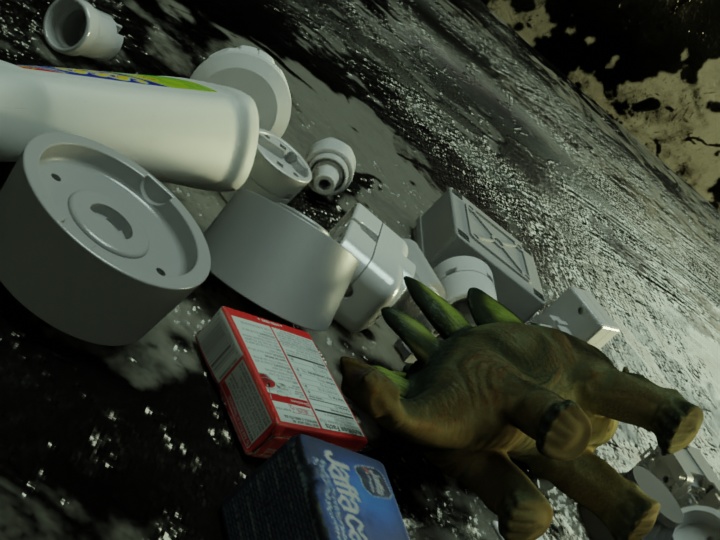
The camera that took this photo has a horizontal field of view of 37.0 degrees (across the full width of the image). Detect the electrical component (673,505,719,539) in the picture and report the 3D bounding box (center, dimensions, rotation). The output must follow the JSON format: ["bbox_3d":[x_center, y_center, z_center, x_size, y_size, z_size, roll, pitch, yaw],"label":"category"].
[{"bbox_3d":[0.273,0.247,0.795,0.138,0.052,0.073,-115,-173,-55],"label":"electrical component"}]

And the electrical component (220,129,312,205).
[{"bbox_3d":[-0.071,-0.067,0.782,0.055,0.047,0.055,36,22,-18],"label":"electrical component"}]

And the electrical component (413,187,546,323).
[{"bbox_3d":[0.105,-0.006,0.967,0.109,0.056,0.108,37,22,-16],"label":"electrical component"}]

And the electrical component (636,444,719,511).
[{"bbox_3d":[0.279,0.182,0.941,0.064,0.042,0.081,22,29,-39],"label":"electrical component"}]

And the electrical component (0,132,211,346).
[{"bbox_3d":[-0.137,-0.010,0.541,0.108,0.060,0.108,37,22,-17],"label":"electrical component"}]

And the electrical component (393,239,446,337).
[{"bbox_3d":[0.042,0.019,0.827,0.043,0.043,0.081,22,30,-44],"label":"electrical component"}]

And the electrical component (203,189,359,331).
[{"bbox_3d":[-0.052,-0.006,0.677,0.099,0.064,0.099,31,-6,4],"label":"electrical component"}]

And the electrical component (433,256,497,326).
[{"bbox_3d":[0.086,0.024,0.880,0.055,0.055,0.047,33,27,-25],"label":"electrical component"}]

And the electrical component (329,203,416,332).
[{"bbox_3d":[0.000,0.000,0.772,0.059,0.053,0.095,40,21,-9],"label":"electrical component"}]

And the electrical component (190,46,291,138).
[{"bbox_3d":[-0.092,-0.130,0.821,0.080,0.080,0.051,37,17,-16],"label":"electrical component"}]

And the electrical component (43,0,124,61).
[{"bbox_3d":[-0.197,-0.171,0.769,0.040,0.040,0.046,49,16,15],"label":"electrical component"}]

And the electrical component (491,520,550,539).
[{"bbox_3d":[0.102,0.178,0.627,0.083,0.047,0.075,17,33,-49],"label":"electrical component"}]

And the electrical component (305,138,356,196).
[{"bbox_3d":[-0.026,-0.082,0.896,0.043,0.043,0.062,38,23,-13],"label":"electrical component"}]

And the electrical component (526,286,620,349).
[{"bbox_3d":[0.163,0.057,0.912,0.076,0.083,0.047,13,37,-53],"label":"electrical component"}]
